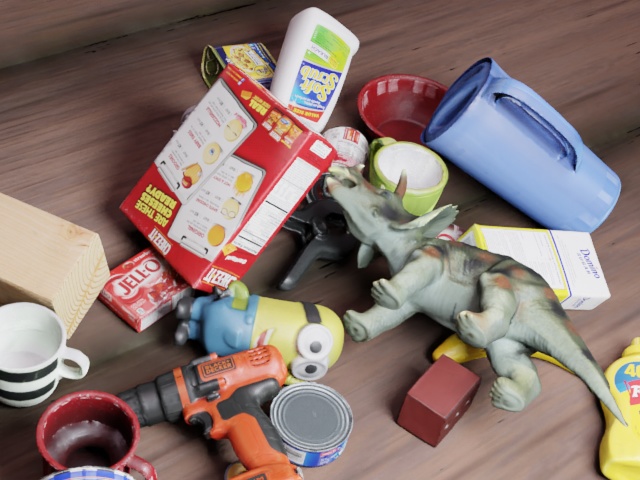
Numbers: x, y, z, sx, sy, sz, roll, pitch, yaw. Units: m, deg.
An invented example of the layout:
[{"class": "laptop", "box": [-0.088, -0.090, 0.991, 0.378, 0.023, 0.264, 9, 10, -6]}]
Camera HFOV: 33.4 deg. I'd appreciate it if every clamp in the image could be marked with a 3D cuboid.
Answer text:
[{"class": "clamp", "box": [-0.008, 0.002, 1.263, 0.171, 0.039, 0.120, -3, 71, -35]}]

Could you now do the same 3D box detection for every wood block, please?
[{"class": "wood block", "box": [-0.339, 0.012, 1.130, 0.206, 0.090, 0.090, 22, 60, 12]}]

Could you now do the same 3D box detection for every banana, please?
[{"class": "banana", "box": [0.225, 0.124, 1.214, 0.197, 0.037, 0.069, 9, 45, -4]}]

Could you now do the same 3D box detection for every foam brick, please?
[{"class": "foam brick", "box": [0.126, 0.170, 1.133, 0.051, 0.053, 0.078, 33, 48, 19]}]

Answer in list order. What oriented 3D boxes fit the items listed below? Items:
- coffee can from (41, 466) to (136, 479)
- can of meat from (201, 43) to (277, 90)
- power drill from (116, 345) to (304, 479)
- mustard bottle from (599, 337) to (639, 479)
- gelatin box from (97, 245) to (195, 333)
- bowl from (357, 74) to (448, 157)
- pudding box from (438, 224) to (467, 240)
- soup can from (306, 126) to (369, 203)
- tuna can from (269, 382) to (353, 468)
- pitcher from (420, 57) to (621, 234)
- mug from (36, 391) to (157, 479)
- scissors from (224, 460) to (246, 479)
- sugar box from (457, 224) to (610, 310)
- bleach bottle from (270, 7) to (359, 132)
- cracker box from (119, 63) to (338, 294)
[{"class": "coffee can", "box": [-0.199, 0.280, 0.908, 0.102, 0.103, 0.140, 1, 46, -13]}, {"class": "can of meat", "box": [-0.105, -0.226, 1.468, 0.083, 0.057, 0.102, -12, 51, -27]}, {"class": "power drill", "box": [-0.103, 0.192, 1.025, 0.184, 0.057, 0.188, -18, 46, -7]}, {"class": "mustard bottle", "box": [0.356, 0.183, 1.173, 0.096, 0.058, 0.191, 14, 44, 0]}, {"class": "gelatin box", "box": [-0.194, 0.053, 1.186, 0.073, 0.030, 0.089, 37, 49, 22]}, {"class": "bowl", "box": [0.124, -0.156, 1.454, 0.162, 0.055, 0.162, 7, 45, -7]}, {"class": "pudding box", "box": [0.152, 0.031, 1.287, 0.090, 0.039, 0.113, 25, 45, 10]}, {"class": "soup can", "box": [0.023, -0.089, 1.354, 0.068, 0.069, 0.102, 14, 44, 0]}, {"class": "tuna can", "box": [-0.011, 0.189, 1.094, 0.086, 0.034, 0.086, 7, 45, -7]}, {"class": "pitcher", "box": [0.260, -0.108, 1.329, 0.242, 0.145, 0.149, 36, 22, -13]}, {"class": "mug", "box": [-0.206, 0.206, 0.995, 0.117, 0.082, 0.093, 20, 45, 6]}, {"class": "scissors", "box": [-0.036, 0.279, 1.011, 0.202, 0.016, 0.096, 28, 47, 14]}, {"class": "sugar box", "box": [0.255, 0.034, 1.272, 0.175, 0.048, 0.093, 6, 58, -29]}, {"class": "bleach bottle", "box": [-0.020, -0.185, 1.414, 0.102, 0.068, 0.250, 33, 54, -30]}, {"class": "cracker box", "box": [-0.104, -0.067, 1.199, 0.164, 0.214, 0.072, 43, 9, 35]}]
